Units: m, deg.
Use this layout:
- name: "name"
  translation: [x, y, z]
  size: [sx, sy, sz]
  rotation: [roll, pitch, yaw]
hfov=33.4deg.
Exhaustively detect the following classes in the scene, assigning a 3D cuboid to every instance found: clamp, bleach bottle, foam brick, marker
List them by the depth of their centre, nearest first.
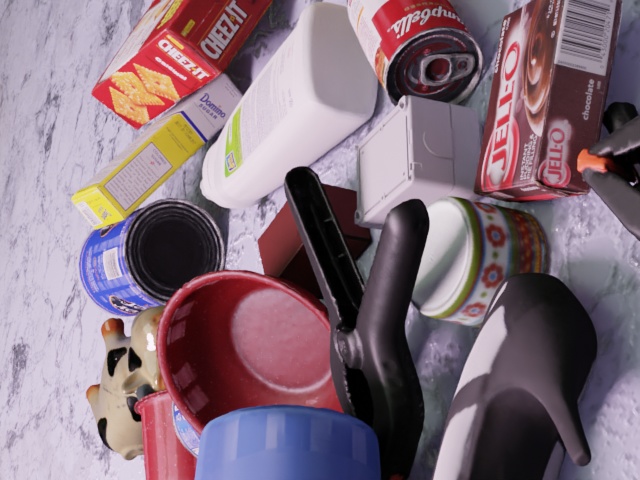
- name: "clamp"
  translation: [0.187, -0.018, 0.470]
  size: [0.172, 0.039, 0.120]
  rotation: [-5, 65, 54]
- name: "marker"
  translation: [0.171, -0.027, 0.540]
  size: [0.020, 0.020, 0.121]
  rotation: [-53, 37, 38]
- name: "clamp"
  translation: [0.033, 0.058, 0.653]
  size: [0.165, 0.036, 0.210]
  rotation: [-170, 68, -68]
- name: "foam brick"
  translation: [-0.005, 0.001, 0.815]
  size: [0.078, 0.051, 0.053]
  rotation: [-51, 39, 40]
- name: "bleach bottle"
  translation: [-0.041, -0.097, 0.911]
  size: [0.251, 0.068, 0.102]
  rotation: [-33, 50, 56]

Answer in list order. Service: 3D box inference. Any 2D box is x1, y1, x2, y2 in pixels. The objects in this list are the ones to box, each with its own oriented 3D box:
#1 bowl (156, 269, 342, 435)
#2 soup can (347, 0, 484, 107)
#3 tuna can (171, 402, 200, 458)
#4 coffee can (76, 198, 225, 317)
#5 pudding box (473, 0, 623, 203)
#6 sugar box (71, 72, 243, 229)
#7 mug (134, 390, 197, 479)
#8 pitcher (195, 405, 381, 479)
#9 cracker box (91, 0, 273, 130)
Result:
- name: "bowl"
  translation: [-0.037, 0.085, 0.782]
  size: [0.162, 0.162, 0.055]
  rotation: [-58, -7, 32]
- name: "soup can"
  translation: [0.063, -0.141, 0.730]
  size: [0.069, 0.068, 0.102]
  rotation: [-58, 33, 32]
- name: "tuna can"
  translation: [-0.072, 0.134, 0.848]
  size: [0.034, 0.086, 0.086]
  rotation: [-29, 54, 53]
- name: "coffee can"
  translation: [-0.169, 0.020, 1.050]
  size: [0.141, 0.102, 0.103]
  rotation: [-15, 66, 59]
- name: "pudding box"
  translation: [0.126, -0.079, 0.601]
  size: [0.090, 0.039, 0.113]
  rotation: [176, 107, -77]
- name: "sugar box"
  translation: [-0.155, -0.086, 1.033]
  size: [0.176, 0.048, 0.093]
  rotation: [-44, 16, -24]
- name: "mug"
  translation: [-0.114, 0.179, 0.899]
  size: [0.117, 0.093, 0.081]
  rotation: [-30, 58, 40]
- name: "pitcher"
  translation: [-0.025, 0.226, 0.603]
  size: [0.149, 0.144, 0.243]
  rotation: [-11, 62, 24]
- name: "cracker box"
  translation: [-0.124, -0.209, 1.043]
  size: [0.214, 0.072, 0.164]
  rotation: [-15, 41, 59]
